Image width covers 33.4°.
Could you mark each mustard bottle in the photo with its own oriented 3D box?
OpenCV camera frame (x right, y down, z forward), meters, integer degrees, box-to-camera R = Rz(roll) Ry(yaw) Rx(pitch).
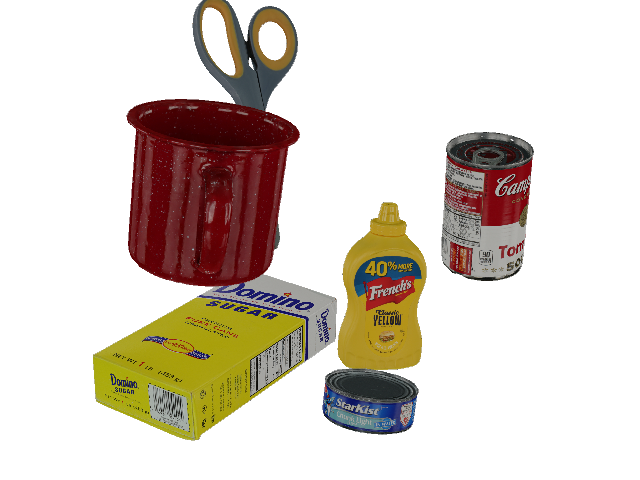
[{"bbox_3d":[0.073,0.051,1.226,0.096,0.192,0.058,0,14,-11],"label":"mustard bottle"}]

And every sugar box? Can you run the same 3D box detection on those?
[{"bbox_3d":[-0.073,0.078,0.789,0.093,0.048,0.175,16,30,30],"label":"sugar box"}]

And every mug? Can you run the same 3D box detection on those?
[{"bbox_3d":[-0.060,-0.022,0.576,0.093,0.081,0.117,3,21,-14],"label":"mug"}]

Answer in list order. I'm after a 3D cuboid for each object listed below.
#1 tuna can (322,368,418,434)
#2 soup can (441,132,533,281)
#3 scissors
[{"bbox_3d":[0.045,0.146,0.974,0.086,0.034,0.086,7,11,-1],"label":"tuna can"},{"bbox_3d":[0.132,-0.027,0.856,0.068,0.102,0.068,0,27,0],"label":"soup can"},{"bbox_3d":[-0.039,-0.101,0.842,0.096,0.202,0.016,-23,1,-30],"label":"scissors"}]
